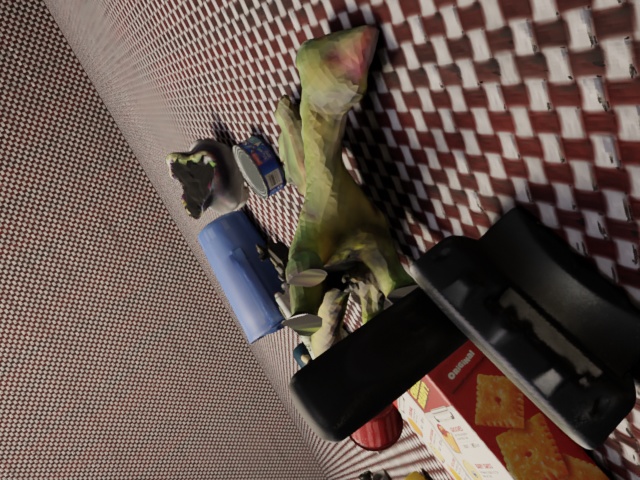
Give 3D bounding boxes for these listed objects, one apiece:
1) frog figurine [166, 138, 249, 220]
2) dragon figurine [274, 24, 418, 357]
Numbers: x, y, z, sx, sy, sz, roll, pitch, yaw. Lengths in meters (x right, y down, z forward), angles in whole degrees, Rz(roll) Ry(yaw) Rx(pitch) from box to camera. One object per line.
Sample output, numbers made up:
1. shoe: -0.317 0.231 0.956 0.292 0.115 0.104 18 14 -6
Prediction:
1. frog figurine: -0.173 -0.109 0.886 0.138 0.121 0.160 46 -163 7
2. dragon figurine: 0.002 -0.026 0.509 0.401 0.122 0.247 106 154 -60
